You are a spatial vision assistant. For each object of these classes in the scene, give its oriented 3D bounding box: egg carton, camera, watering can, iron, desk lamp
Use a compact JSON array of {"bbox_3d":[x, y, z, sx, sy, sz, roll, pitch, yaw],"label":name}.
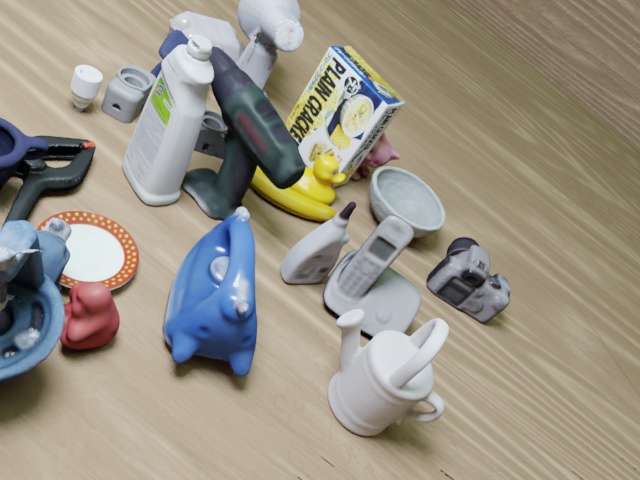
[{"bbox_3d":[-0.229,-0.403,1.164,0.151,0.069,0.107,0,52,-38],"label":"egg carton"},{"bbox_3d":[0.288,0.058,1.077,0.143,0.100,0.137,32,38,-7],"label":"camera"},{"bbox_3d":[0.091,0.164,0.742,0.173,0.194,0.101,27,39,-13],"label":"watering can"},{"bbox_3d":[-0.120,0.038,0.747,0.119,0.141,0.258,18,42,-23],"label":"iron"},{"bbox_3d":[-0.105,-0.362,1.103,0.118,0.213,0.203,11,45,-29],"label":"desk lamp"}]

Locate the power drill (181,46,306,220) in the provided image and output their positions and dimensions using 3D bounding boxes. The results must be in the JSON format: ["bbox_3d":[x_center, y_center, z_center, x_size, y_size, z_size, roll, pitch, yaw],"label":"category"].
[{"bbox_3d":[-0.132,-0.141,0.864,0.229,0.208,0.076,46,39,10],"label":"power drill"}]

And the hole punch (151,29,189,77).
[{"bbox_3d":[-0.247,-0.316,1.045,0.101,0.091,0.108,26,40,-14],"label":"hole punch"}]

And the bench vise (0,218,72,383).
[{"bbox_3d":[-0.302,0.034,0.546,0.122,0.219,0.207,13,44,-27],"label":"bench vise"}]

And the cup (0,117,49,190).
[{"bbox_3d":[-0.400,-0.093,0.699,0.118,0.095,0.091,-7,56,-42],"label":"cup"}]

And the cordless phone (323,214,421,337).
[{"bbox_3d":[0.104,0.057,0.866,0.148,0.185,0.094,32,38,-7],"label":"cordless phone"}]

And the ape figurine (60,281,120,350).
[{"bbox_3d":[-0.258,0.078,0.640,0.076,0.092,0.078,28,39,-12],"label":"ape figurine"}]

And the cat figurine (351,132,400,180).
[{"bbox_3d":[0.094,-0.187,1.159,0.127,0.117,0.067,48,39,13],"label":"cat figurine"}]

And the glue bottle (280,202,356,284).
[{"bbox_3d":[0.008,0.003,0.856,0.078,0.173,0.037,3,49,-35],"label":"glue bottle"}]

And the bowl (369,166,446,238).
[{"bbox_3d":[0.157,-0.062,1.117,0.168,0.074,0.167,21,41,-20],"label":"bowl"}]

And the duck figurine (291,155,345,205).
[{"bbox_3d":[-0.004,-0.119,1.040,0.105,0.086,0.077,25,40,-15],"label":"duck figurine"}]
